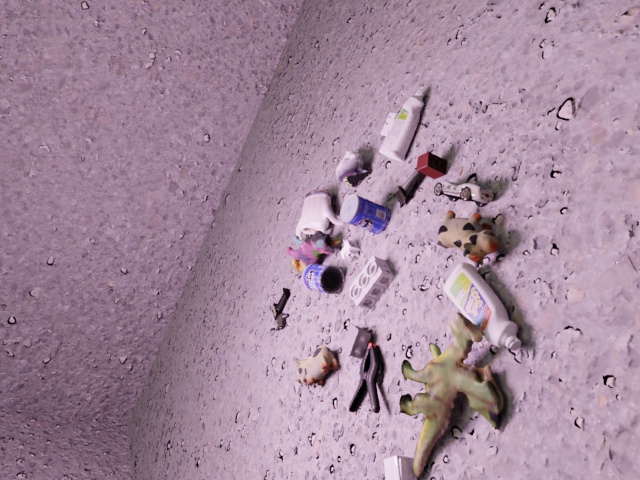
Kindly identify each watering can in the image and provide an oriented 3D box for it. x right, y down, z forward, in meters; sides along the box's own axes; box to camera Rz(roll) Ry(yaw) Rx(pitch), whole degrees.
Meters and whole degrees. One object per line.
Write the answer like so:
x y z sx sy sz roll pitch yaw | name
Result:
0.006 -0.105 2.088 0.344 0.103 0.228 -23 55 52 | watering can

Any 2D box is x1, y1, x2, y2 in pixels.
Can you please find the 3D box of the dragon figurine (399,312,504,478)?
0.316 0.376 1.214 0.242 0.122 0.412 -7 80 53 | dragon figurine

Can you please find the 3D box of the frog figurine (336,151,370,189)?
0.115 -0.296 2.013 0.134 0.123 0.163 113 148 -51 | frog figurine
